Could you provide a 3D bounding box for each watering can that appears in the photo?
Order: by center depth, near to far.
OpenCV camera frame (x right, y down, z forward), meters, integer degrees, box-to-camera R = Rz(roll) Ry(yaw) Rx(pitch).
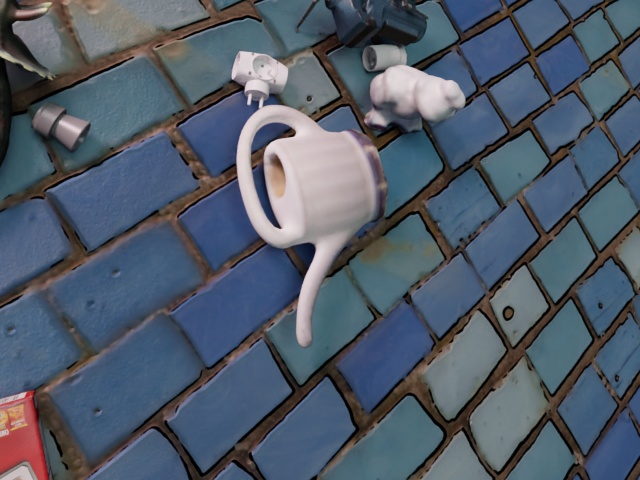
[{"bbox_3d":[0.002,-0.038,0.762,0.226,0.103,0.349,-14,85,-28],"label":"watering can"}]

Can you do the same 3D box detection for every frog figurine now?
[{"bbox_3d":[0.162,-0.244,0.853,0.137,0.158,0.124,22,70,-21],"label":"frog figurine"}]
